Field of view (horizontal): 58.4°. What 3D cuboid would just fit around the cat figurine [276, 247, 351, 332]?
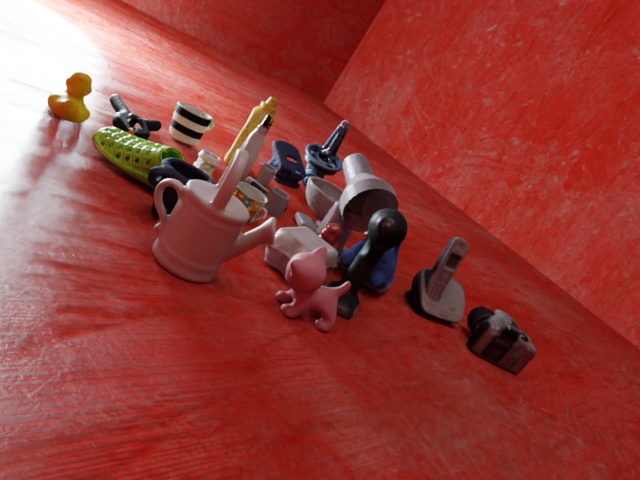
[{"bbox_3d":[-0.010,0.068,0.897,0.128,0.117,0.067,25,19,-27],"label":"cat figurine"}]

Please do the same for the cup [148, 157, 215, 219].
[{"bbox_3d":[-0.235,-0.071,0.906,0.091,0.095,0.118,42,19,26],"label":"cup"}]

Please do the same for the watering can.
[{"bbox_3d":[-0.145,-0.041,0.818,0.173,0.194,0.100,22,20,-33],"label":"watering can"}]

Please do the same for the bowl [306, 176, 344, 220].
[{"bbox_3d":[0.026,-0.088,1.460,0.168,0.074,0.167,30,17,-10],"label":"bowl"}]

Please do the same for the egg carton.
[{"bbox_3d":[-0.033,0.027,1.050,0.107,0.069,0.151,39,18,17],"label":"egg carton"}]

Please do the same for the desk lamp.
[{"bbox_3d":[0.056,-0.072,1.235,0.118,0.213,0.202,22,20,-32],"label":"desk lamp"}]

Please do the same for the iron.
[{"bbox_3d":[0.139,0.022,1.252,0.118,0.141,0.259,37,17,11],"label":"iron"}]

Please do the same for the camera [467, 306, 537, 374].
[{"bbox_3d":[0.399,0.207,1.288,0.143,0.100,0.136,28,18,-18],"label":"camera"}]

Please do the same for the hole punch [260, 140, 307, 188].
[{"bbox_3d":[-0.088,-0.206,1.549,0.109,0.091,0.100,12,27,-51],"label":"hole punch"}]

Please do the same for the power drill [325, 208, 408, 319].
[{"bbox_3d":[0.085,0.032,1.013,0.075,0.208,0.230,35,17,5],"label":"power drill"}]

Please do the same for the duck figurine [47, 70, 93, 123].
[{"bbox_3d":[-0.458,-0.274,1.072,0.078,0.086,0.104,24,19,-27],"label":"duck figurine"}]

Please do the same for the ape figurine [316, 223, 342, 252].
[{"bbox_3d":[0.011,0.004,1.152,0.076,0.092,0.077,13,26,-48],"label":"ape figurine"}]

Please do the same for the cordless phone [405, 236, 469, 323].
[{"bbox_3d":[0.293,0.088,1.276,0.148,0.185,0.094,21,21,-36],"label":"cordless phone"}]

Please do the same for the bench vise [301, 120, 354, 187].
[{"bbox_3d":[0.016,-0.267,1.685,0.122,0.219,0.207,27,18,-20],"label":"bench vise"}]

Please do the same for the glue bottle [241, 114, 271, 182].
[{"bbox_3d":[-0.156,-0.207,1.290,0.037,0.173,0.078,26,19,-24],"label":"glue bottle"}]
